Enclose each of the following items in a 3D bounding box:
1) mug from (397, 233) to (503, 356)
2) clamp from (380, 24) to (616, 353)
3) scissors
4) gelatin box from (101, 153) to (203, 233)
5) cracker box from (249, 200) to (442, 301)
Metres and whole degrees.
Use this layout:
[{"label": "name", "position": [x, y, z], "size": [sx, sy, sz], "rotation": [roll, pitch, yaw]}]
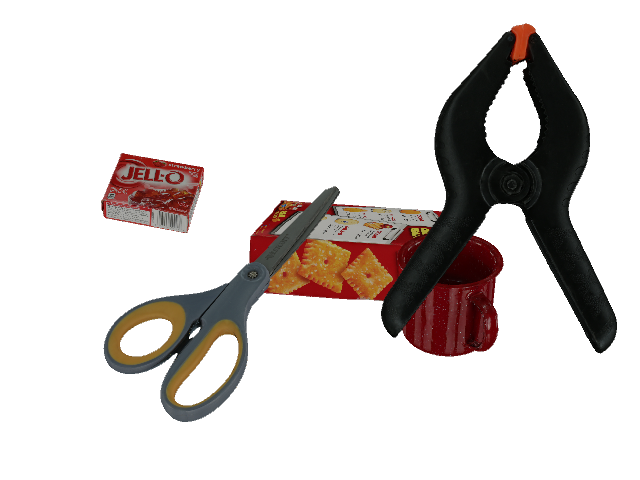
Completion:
[{"label": "mug", "position": [0.120, 0.055, 0.950], "size": [0.093, 0.081, 0.117], "rotation": [-17, 35, -25]}, {"label": "clamp", "position": [0.087, -0.023, 0.553], "size": [0.120, 0.171, 0.039], "rotation": [-5, -1, -3]}, {"label": "scissors", "position": [-0.063, 0.026, 0.668], "size": [0.096, 0.201, 0.016], "rotation": [12, -42, 14]}, {"label": "gelatin box", "position": [-0.169, -0.050, 1.083], "size": [0.089, 0.073, 0.030], "rotation": [11, -44, 1]}, {"label": "cracker box", "position": [0.044, 0.013, 1.149], "size": [0.214, 0.072, 0.164], "rotation": [5, 15, 8]}]
